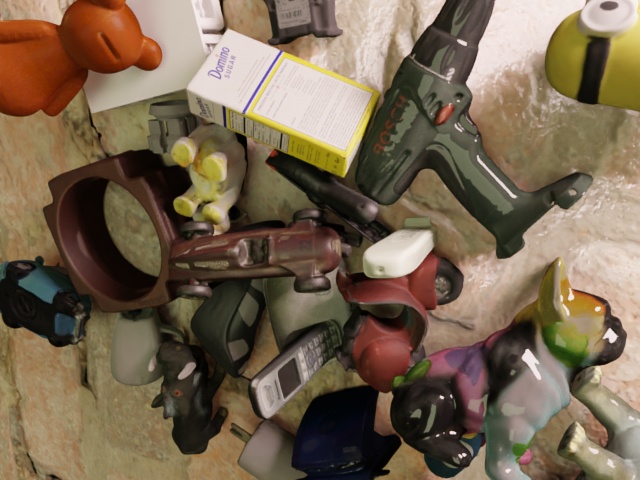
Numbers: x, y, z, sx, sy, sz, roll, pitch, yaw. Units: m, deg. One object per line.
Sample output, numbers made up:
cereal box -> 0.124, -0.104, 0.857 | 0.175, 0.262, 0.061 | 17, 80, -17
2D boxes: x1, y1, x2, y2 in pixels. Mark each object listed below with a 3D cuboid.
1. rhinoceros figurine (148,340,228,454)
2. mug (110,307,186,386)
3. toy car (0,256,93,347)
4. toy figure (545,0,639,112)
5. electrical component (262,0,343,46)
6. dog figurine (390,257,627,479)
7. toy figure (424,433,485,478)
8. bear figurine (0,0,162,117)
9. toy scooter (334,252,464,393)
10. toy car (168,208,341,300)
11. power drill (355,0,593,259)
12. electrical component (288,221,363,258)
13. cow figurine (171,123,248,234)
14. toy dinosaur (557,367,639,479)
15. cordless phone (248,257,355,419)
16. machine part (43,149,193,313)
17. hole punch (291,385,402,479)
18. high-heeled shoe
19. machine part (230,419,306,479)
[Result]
rhinoceros figurine -> -0.192, 0.220, 0.768 | 0.073, 0.112, 0.190 | 12, 121, 23
mug -> -0.254, 0.148, 0.787 | 0.110, 0.081, 0.107 | 2, 119, -5
toy car -> -0.406, 0.086, 0.821 | 0.162, 0.103, 0.109 | 22, 114, 12
toy figure -> 0.277, -0.137, 0.436 | 0.180, 0.082, 0.089 | 27, 115, 11
electrical component -> -0.021, -0.263, 0.546 | 0.075, 0.048, 0.119 | 4, 112, 23
dog figurine -> 0.182, 0.114, 0.532 | 0.192, 0.108, 0.219 | 18, 94, 25
toy figure -> 0.173, 0.213, 0.628 | 0.064, 0.058, 0.154 | 10, 118, -21
bear figurine -> -0.282, -0.218, 0.587 | 0.196, 0.120, 0.132 | -27, 52, 5
toy scooter -> 0.067, 0.089, 0.600 | 0.135, 0.075, 0.183 | 14, 113, -16
toy car -> -0.077, 0.016, 0.580 | 0.202, 0.053, 0.089 | -4, 77, 14
power drill -> 0.150, -0.096, 0.510 | 0.207, 0.086, 0.232 | 39, 121, 3
electrical component -> -0.001, -0.002, 0.623 | 0.094, 0.063, 0.021 | 13, 114, 22
cow figurine -> -0.125, -0.064, 0.652 | 0.068, 0.098, 0.167 | 22, 135, 11
toy dinosaur -> 0.304, 0.275, 0.553 | 0.192, 0.131, 0.404 | 30, 121, 14
cordless phone -> -0.036, 0.099, 0.607 | 0.089, 0.184, 0.146 | -2, 108, 30
machine part -> -0.258, -0.012, 0.727 | 0.202, 0.087, 0.200 | -12, 104, 26
hole punch -> 0.028, 0.249, 0.679 | 0.142, 0.116, 0.092 | -19, 92, 29
high-heeled shoe -> -0.095, 0.082, 0.715 | 0.086, 0.145, 0.248 | 35, 149, 25
machine part -> -0.026, 0.325, 0.748 | 0.243, 0.079, 0.079 | 30, 118, 14
